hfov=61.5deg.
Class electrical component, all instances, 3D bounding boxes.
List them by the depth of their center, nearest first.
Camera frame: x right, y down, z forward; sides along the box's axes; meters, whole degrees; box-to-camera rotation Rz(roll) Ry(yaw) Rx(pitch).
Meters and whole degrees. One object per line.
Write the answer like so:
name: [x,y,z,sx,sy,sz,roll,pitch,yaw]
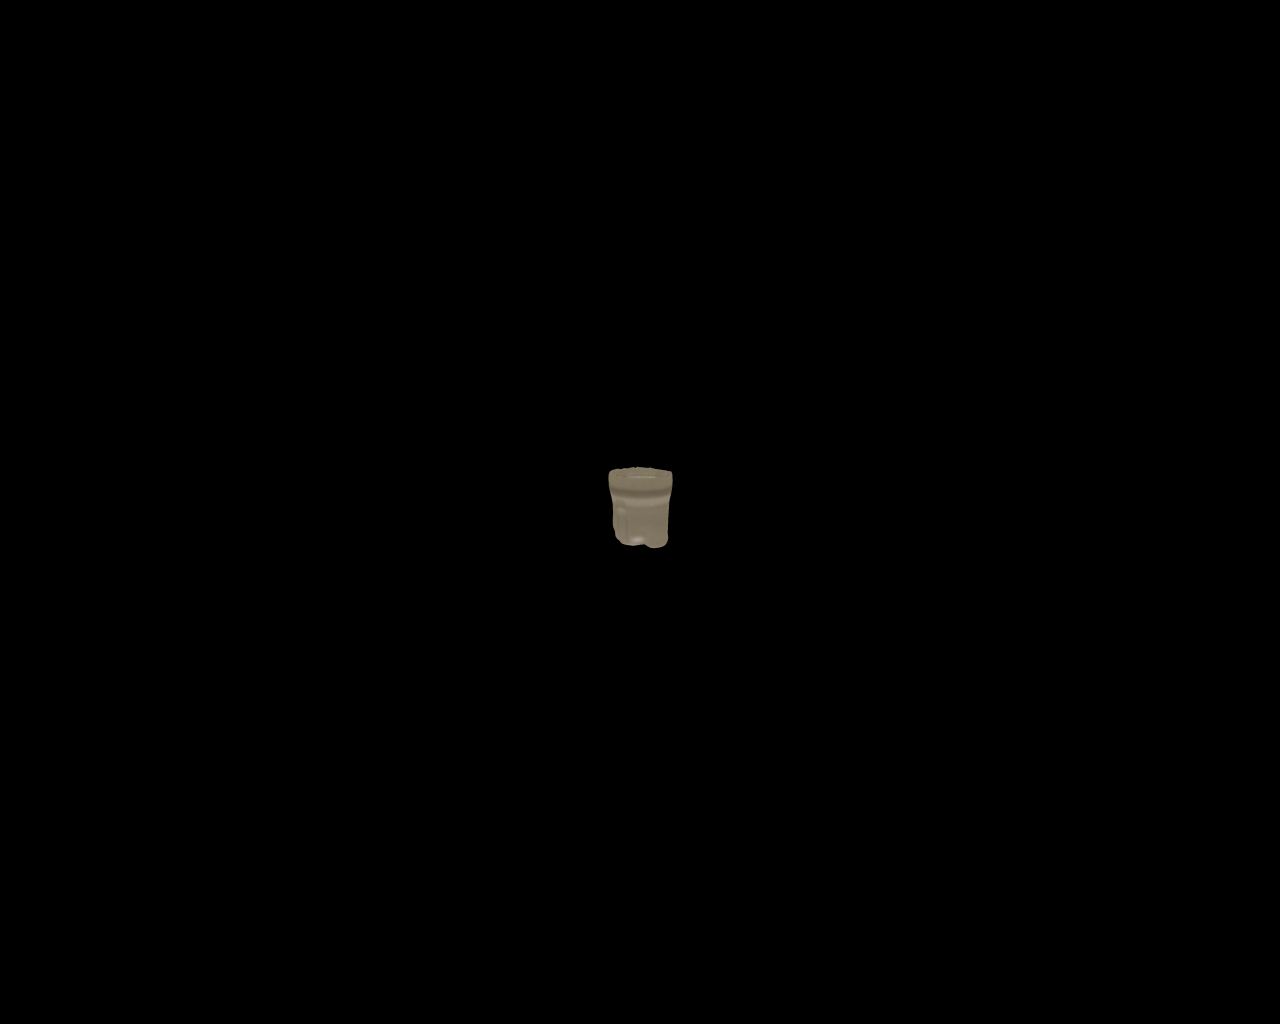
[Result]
electrical component: [0.001,-0.003,0.650,0.040,0.046,0.040,0,12,0]
